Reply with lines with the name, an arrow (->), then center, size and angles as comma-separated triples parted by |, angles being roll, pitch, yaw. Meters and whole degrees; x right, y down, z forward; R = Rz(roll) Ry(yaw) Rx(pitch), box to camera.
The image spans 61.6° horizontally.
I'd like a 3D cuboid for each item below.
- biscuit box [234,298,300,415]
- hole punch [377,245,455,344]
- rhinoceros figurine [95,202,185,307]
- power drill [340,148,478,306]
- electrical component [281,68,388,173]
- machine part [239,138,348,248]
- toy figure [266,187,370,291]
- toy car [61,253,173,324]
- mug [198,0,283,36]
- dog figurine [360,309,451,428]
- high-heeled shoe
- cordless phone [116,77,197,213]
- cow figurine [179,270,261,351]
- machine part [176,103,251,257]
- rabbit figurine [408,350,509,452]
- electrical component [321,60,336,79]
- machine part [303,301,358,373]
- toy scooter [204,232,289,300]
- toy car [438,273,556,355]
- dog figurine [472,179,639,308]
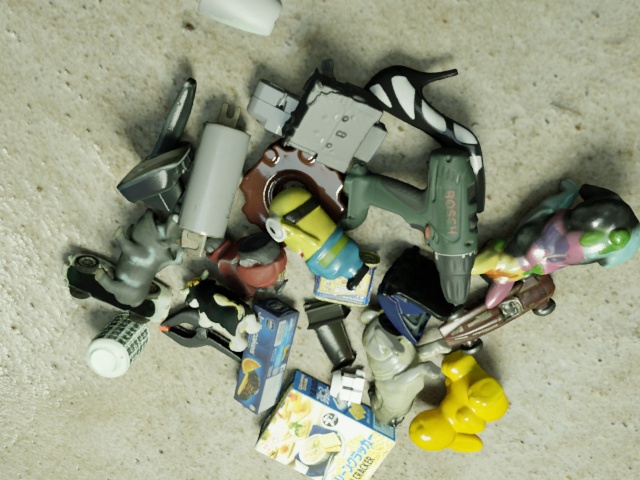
biscuit box -> -0.096, 0.204, 0.952 | 0.063, 0.059, 0.202 | 25, 111, 30
hole punch -> 0.151, 0.089, 0.865 | 0.116, 0.142, 0.092 | 35, 135, 7
rhinoceros figurine -> -0.282, 0.018, 0.885 | 0.112, 0.073, 0.190 | 32, 86, 0
power drill -> 0.133, -0.027, 0.802 | 0.208, 0.086, 0.231 | 18, 117, 35
electrical component -> 0.026, -0.165, 0.770 | 0.134, 0.058, 0.114 | 19, 127, -20
machine part -> -0.041, -0.073, 0.863 | 0.179, 0.056, 0.179 | 2, 111, 5
toy figure -> -0.003, -0.002, 0.812 | 0.180, 0.089, 0.082 | 38, 148, -4
toy car -> -0.361, 0.086, 0.953 | 0.202, 0.056, 0.073 | 23, 116, -1
mug -> -0.104, -0.349, 0.767 | 0.107, 0.081, 0.109 | 26, 105, -16
dog figurine -> 0.110, 0.222, 0.931 | 0.172, 0.121, 0.190 | 43, 125, 16
high-heeled shoe -> 0.159, -0.143, 0.806 | 0.145, 0.086, 0.248 | -14, 101, 12
cordless phone -> -0.226, -0.148, 0.808 | 0.089, 0.147, 0.184 | 23, 112, -11
cow figurine -> -0.178, 0.103, 0.890 | 0.168, 0.068, 0.098 | 31, 153, 28
machine part -> -0.165, -0.092, 0.836 | 0.079, 0.079, 0.243 | 15, 93, 1
rabbit figurine -> 0.228, 0.297, 0.926 | 0.173, 0.122, 0.162 | -36, 134, -10
electrical component -> 0.011, -0.220, 0.802 | 0.021, 0.063, 0.093 | 2, 110, 5
machine part -> 0.025, 0.166, 0.949 | 0.084, 0.039, 0.138 | -16, 105, 6
toy scooter -> -0.115, 0.049, 0.886 | 0.184, 0.075, 0.135 | 8, 130, 41
toy car -> 0.293, 0.115, 0.880 | 0.202, 0.053, 0.089 | -29, 107, 1
dog figurine -> 0.330, 0.019, 0.797 | 0.219, 0.192, 0.108 | -36, 109, 1
